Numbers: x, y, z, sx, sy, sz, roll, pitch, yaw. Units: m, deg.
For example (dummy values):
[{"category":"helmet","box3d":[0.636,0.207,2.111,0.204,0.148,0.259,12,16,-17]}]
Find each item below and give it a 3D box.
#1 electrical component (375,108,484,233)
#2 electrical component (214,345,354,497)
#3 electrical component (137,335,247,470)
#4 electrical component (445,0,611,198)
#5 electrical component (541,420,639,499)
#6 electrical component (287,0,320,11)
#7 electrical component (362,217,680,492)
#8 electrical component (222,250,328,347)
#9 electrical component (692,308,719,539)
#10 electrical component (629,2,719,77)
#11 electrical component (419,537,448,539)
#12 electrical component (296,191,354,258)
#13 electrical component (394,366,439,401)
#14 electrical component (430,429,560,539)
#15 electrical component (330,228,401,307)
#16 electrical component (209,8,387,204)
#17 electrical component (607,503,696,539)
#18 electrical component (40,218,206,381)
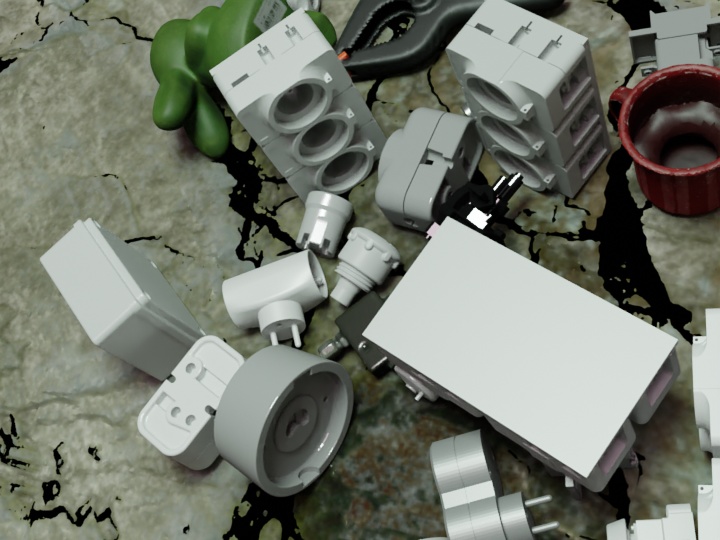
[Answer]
[{"category":"electrical component","box3d":[0.054,-0.082,0.882,0.059,0.053,0.095,17,73,26]},{"category":"electrical component","box3d":[-0.062,0.108,0.809,0.060,0.108,0.108,22,75,34]},{"category":"electrical component","box3d":[-0.122,0.107,0.856,0.054,0.059,0.095,33,81,30]},{"category":"electrical component","box3d":[0.129,-0.125,0.818,0.089,0.150,0.061,34,80,30]},{"category":"electrical component","box3d":[0.161,0.116,0.756,0.064,0.042,0.081,-7,65,19]},{"category":"electrical component","box3d":[-0.072,-0.254,1.016,0.062,0.043,0.043,-3,65,21]},{"category":"electrical component","box3d":[0.111,0.057,0.742,0.186,0.060,0.105,31,79,30]},{"category":"electrical component","box3d":[-0.066,0.031,0.880,0.077,0.043,0.079,-20,61,11]},{"category":"electrical component","box3d":[0.247,0.128,0.682,0.060,0.105,0.186,-3,65,19]},{"category":"electrical component","box3d":[0.258,-0.172,0.856,0.081,0.042,0.063,-6,68,18]},{"category":"electrical component","box3d":[0.035,0.234,0.747,0.079,0.044,0.077,-18,61,12]},{"category":"electrical component","box3d":[-0.031,-0.038,0.902,0.040,0.040,0.046,12,76,25]},{"category":"electrical component","box3d":[0.061,0.064,0.819,0.040,0.040,0.078,36,82,30]},{"category":"electrical component","box3d":[0.100,0.176,0.745,0.074,0.052,0.138,-18,62,11]},{"category":"electrical component","box3d":[0.000,0.000,0.871,0.048,0.048,0.062,33,88,30]},{"category":"electrical component","box3d":[-0.043,-0.126,0.883,0.089,0.150,0.061,-34,58,3]},{"category":"electrical component","box3d":[0.193,0.188,0.709,0.055,0.048,0.066,-6,59,13]},{"category":"electrical component","box3d":[-0.195,0.025,0.894,0.056,0.108,0.108,-42,59,1]}]
